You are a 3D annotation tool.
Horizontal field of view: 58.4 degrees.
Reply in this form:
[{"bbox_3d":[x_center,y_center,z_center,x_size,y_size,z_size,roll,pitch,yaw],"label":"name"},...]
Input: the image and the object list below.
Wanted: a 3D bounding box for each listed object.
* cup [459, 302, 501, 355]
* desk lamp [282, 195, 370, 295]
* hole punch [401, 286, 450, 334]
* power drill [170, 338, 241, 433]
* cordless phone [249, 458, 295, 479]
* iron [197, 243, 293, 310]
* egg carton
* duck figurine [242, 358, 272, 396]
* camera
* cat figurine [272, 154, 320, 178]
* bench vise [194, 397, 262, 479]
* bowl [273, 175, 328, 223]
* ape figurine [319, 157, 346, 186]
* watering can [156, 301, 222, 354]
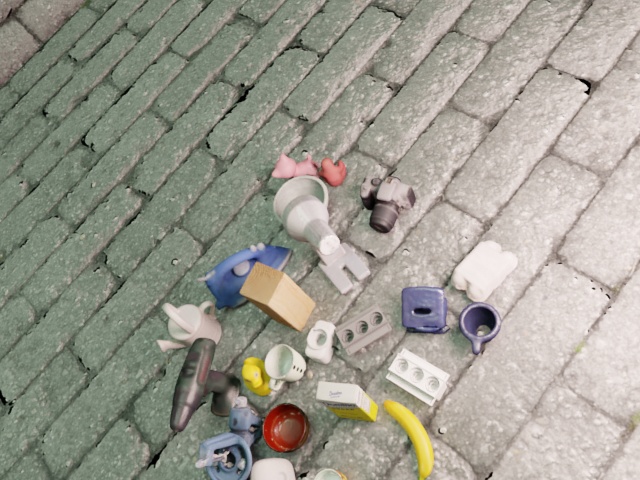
[{"bbox_3d":[0.362,0.210,1.287,0.091,0.095,0.118,3,65,23],"label":"cup"},{"bbox_3d":[0.013,0.005,1.463,0.118,0.214,0.202,-40,56,-2],"label":"desk lamp"},{"bbox_3d":[0.249,0.167,1.357,0.108,0.091,0.101,-2,63,21],"label":"hole punch"},{"bbox_3d":[-0.277,0.364,1.394,0.075,0.209,0.229,-5,62,20],"label":"power drill"},{"bbox_3d":[-0.121,0.550,1.247,0.094,0.185,0.147,-20,58,11],"label":"cordless phone"},{"bbox_3d":[-0.207,0.072,1.560,0.258,0.142,0.118,-35,56,1],"label":"iron"},{"bbox_3d":[0.389,0.074,1.363,0.150,0.070,0.107,-46,57,-6],"label":"egg carton"},{"bbox_3d":[-0.167,0.336,1.438,0.077,0.086,0.104,-36,56,1],"label":"duck figurine"},{"bbox_3d":[0.164,-0.097,1.524,0.142,0.101,0.137,15,70,28],"label":"camera"},{"bbox_3d":[-0.075,-0.213,1.671,0.127,0.118,0.067,-20,58,11],"label":"cat figurine"},{"bbox_3d":[-0.221,0.465,1.311,0.121,0.220,0.207,-18,59,13],"label":"bench vise"},{"bbox_3d":[-0.045,-0.096,1.623,0.167,0.075,0.167,-9,61,17],"label":"bowl"},{"bbox_3d":[0.030,-0.202,1.639,0.077,0.092,0.076,-10,61,17],"label":"ape figurine"},{"bbox_3d":[-0.352,0.227,1.504,0.100,0.195,0.173,16,71,28],"label":"watering can"}]
